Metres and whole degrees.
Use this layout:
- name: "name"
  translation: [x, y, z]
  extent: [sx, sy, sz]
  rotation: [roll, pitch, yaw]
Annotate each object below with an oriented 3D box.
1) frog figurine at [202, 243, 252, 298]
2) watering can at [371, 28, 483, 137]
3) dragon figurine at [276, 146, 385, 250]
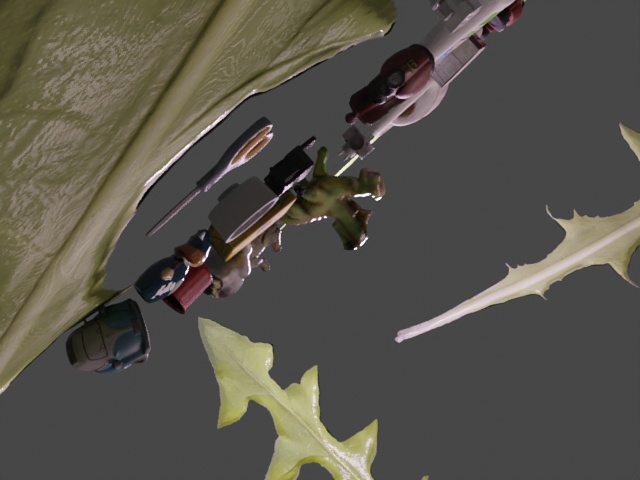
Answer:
- name: "frog figurine"
  translation: [-0.198, 0.037, 1.085]
  extent: [0.137, 0.120, 0.162]
  rotation: [5, -135, 41]
- name: "watering can"
  translation: [0.255, -0.366, 1.197]
  extent: [0.342, 0.104, 0.228]
  rotation: [-41, -178, 34]
- name: "dragon figurine"
  translation: [0.004, -0.062, 1.229]
  extent: [0.403, 0.242, 0.124]
  rotation: [-44, -177, 43]
